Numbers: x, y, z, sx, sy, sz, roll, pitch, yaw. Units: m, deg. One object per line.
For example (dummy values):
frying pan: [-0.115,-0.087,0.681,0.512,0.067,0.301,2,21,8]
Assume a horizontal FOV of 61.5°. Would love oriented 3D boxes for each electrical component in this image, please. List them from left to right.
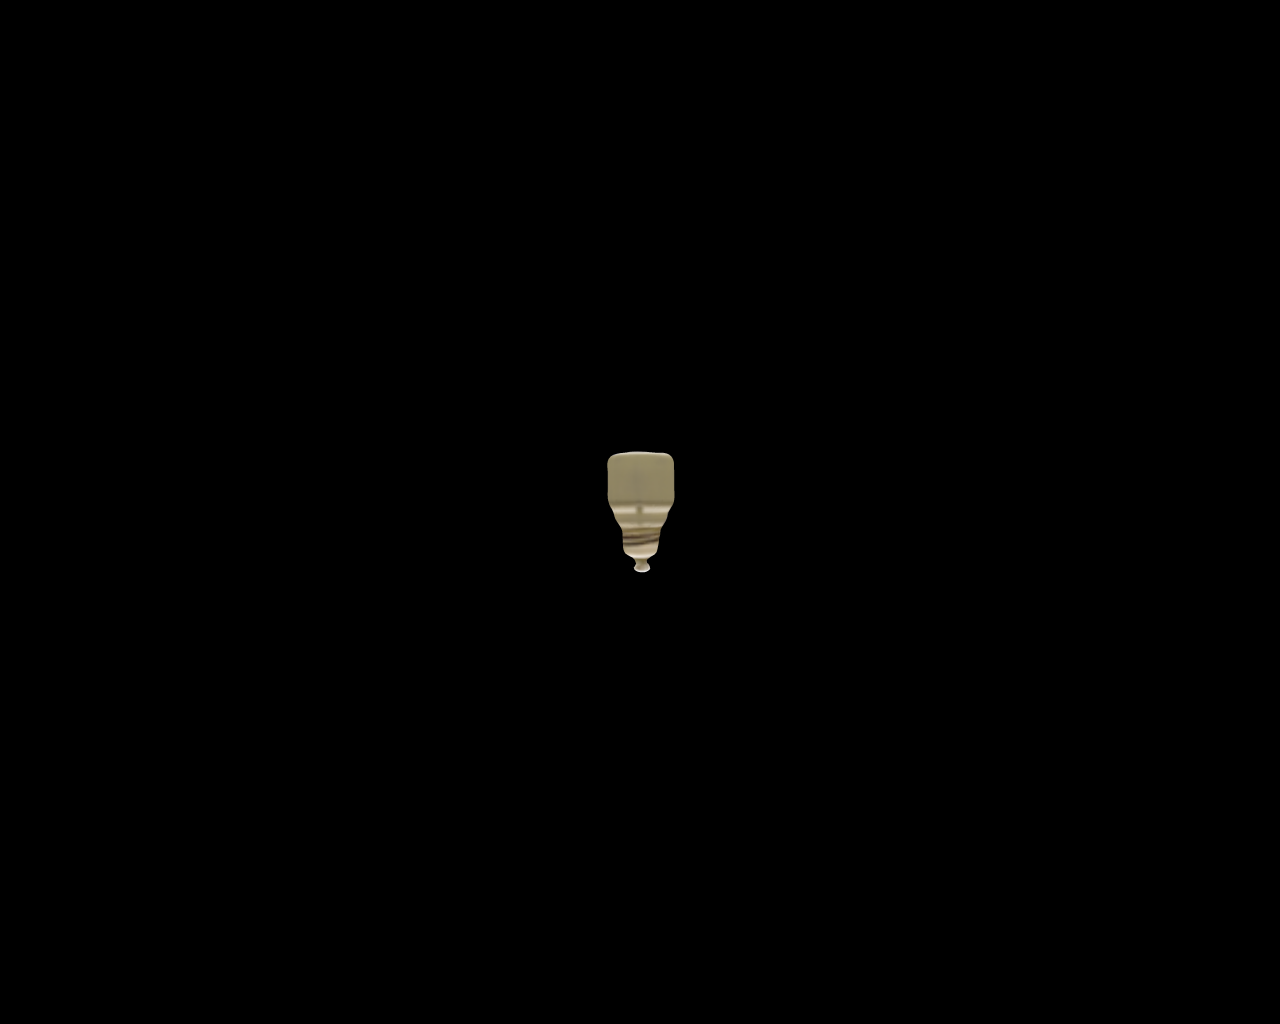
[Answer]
electrical component: [0.001,-0.003,0.650,0.040,0.078,0.040,0,0,0]
